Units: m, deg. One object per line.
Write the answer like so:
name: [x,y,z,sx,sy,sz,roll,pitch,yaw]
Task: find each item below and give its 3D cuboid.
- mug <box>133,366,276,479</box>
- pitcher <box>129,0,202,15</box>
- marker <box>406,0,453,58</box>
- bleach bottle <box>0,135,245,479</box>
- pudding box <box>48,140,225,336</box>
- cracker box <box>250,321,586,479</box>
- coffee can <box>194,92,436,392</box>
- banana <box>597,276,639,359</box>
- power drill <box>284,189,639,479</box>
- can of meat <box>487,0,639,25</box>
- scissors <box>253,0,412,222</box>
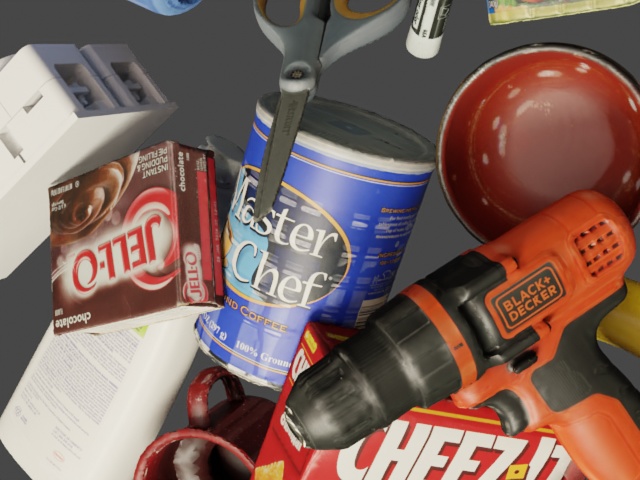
mug: [-0.058,0.135,0.659,0.093,0.081,0.117,-8,99,23]
pitcher: [-0.166,-0.214,0.598,0.243,0.144,0.149,29,126,11]
marker: [0.064,-0.142,0.545,0.020,0.020,0.121,30,147,13]
bleach bottle: [-0.111,0.050,0.671,0.103,0.068,0.251,40,112,19]
pudding box: [-0.105,0.003,0.597,0.114,0.039,0.090,-16,73,41]
cracker box: [0.040,0.164,0.587,0.164,0.072,0.214,12,112,-23]
coffee can: [-0.004,0.001,0.595,0.103,0.102,0.140,23,110,16]
banana: [0.146,0.048,0.571,0.198,0.037,0.069,26,69,20]
power drill: [0.096,0.094,0.499,0.184,0.057,0.187,-32,103,-10]
can of meat: [0.128,-0.156,0.531,0.102,0.057,0.084,-3,103,26]
scissors: [0.008,-0.088,0.545,0.096,0.202,0.016,-10,137,3]
